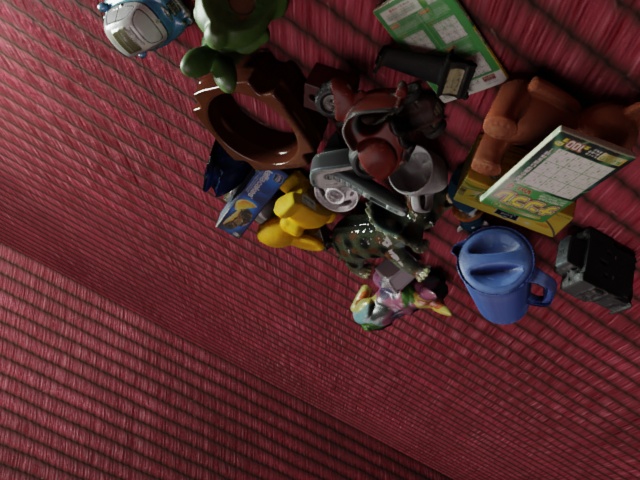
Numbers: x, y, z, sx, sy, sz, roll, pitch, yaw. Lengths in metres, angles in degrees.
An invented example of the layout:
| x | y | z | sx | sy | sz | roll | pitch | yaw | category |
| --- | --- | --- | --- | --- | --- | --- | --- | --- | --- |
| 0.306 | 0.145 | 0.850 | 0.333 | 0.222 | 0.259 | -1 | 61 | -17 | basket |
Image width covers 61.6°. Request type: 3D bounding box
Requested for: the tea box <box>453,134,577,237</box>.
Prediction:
| x | y | z | sx | sy | sz | roll | pitch | yaw | category |
| --- | --- | --- | --- | --- | --- | --- | --- | --- | --- |
| 0.308 | -0.085 | 0.841 | 0.170 | 0.098 | 0.068 | 21 | 152 | 3 | tea box |

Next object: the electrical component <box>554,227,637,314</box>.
| x | y | z | sx | sy | sz | roll | pitch | yaw | category |
| --- | --- | --- | --- | --- | --- | --- | --- | --- | --- |
| 0.472 | 0.049 | 0.926 | 0.134 | 0.115 | 0.058 | 26 | 150 | -7 | electrical component |

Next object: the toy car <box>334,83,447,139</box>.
| x | y | z | sx | sy | sz | roll | pitch | yaw | category |
| --- | --- | --- | --- | --- | --- | --- | --- | --- | --- |
| 0.107 | -0.188 | 0.870 | 0.202 | 0.053 | 0.089 | -7 | 142 | 43 | toy car |

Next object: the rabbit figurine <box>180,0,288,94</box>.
| x | y | z | sx | sy | sz | roll | pitch | yaw | category |
| --- | --- | --- | --- | --- | --- | --- | --- | --- | --- |
| -0.131 | -0.296 | 0.790 | 0.121 | 0.159 | 0.170 | 20 | 169 | -13 | rabbit figurine |

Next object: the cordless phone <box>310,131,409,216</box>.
| x | y | z | sx | sy | sz | roll | pitch | yaw | category |
| --- | --- | --- | --- | --- | --- | --- | --- | --- | --- |
| 0.075 | -0.096 | 0.947 | 0.184 | 0.088 | 0.146 | 34 | 175 | 5 | cordless phone |

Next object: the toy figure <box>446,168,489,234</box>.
| x | y | z | sx | sy | sz | roll | pitch | yaw | category |
| --- | --- | --- | --- | --- | --- | --- | --- | --- | --- |
| 0.264 | -0.066 | 0.952 | 0.064 | 0.058 | 0.154 | 14 | 156 | 28 | toy figure |

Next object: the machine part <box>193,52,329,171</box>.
| x | y | z | sx | sy | sz | roll | pitch | yaw | category |
| --- | --- | --- | --- | --- | --- | --- | --- | --- | --- |
| -0.102 | -0.219 | 0.942 | 0.202 | 0.087 | 0.200 | -1 | 144 | 37 | machine part |

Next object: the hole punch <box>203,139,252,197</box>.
| x | y | z | sx | sy | sz | roll | pitch | yaw | category |
| --- | --- | --- | --- | --- | --- | --- | --- | --- | --- |
| -0.186 | -0.151 | 1.102 | 0.092 | 0.116 | 0.142 | 21 | 154 | -10 | hole punch |

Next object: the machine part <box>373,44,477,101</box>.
| x | y | z | sx | sy | sz | roll | pitch | yaw | category |
| --- | --- | --- | --- | --- | --- | --- | --- | --- | --- |
| 0.144 | -0.236 | 0.744 | 0.139 | 0.039 | 0.084 | 18 | 162 | 12 | machine part |

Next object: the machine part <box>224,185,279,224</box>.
| x | y | z | sx | sy | sz | roll | pitch | yaw | category |
| --- | --- | --- | --- | --- | --- | --- | --- | --- | --- |
| -0.128 | -0.078 | 1.216 | 0.243 | 0.079 | 0.079 | 33 | 151 | -17 | machine part |

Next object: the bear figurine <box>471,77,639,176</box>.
| x | y | z | sx | sy | sz | roll | pitch | yaw | category |
| --- | --- | --- | --- | --- | --- | --- | --- | --- | --- |
| 0.321 | -0.137 | 0.713 | 0.196 | 0.132 | 0.120 | 24 | 155 | 13 | bear figurine |

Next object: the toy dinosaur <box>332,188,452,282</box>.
| x | y | z | sx | sy | sz | roll | pitch | yaw | category |
| --- | --- | --- | --- | --- | --- | --- | --- | --- | --- |
| 0.102 | -0.007 | 1.107 | 0.192 | 0.131 | 0.405 | 42 | 148 | -25 | toy dinosaur |

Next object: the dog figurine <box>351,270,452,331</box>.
| x | y | z | sx | sy | sz | roll | pitch | yaw | category |
| --- | --- | --- | --- | --- | --- | --- | --- | --- | --- |
| 0.198 | 0.146 | 1.254 | 0.108 | 0.191 | 0.219 | 49 | 159 | -28 | dog figurine |

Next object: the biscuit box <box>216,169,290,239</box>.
| x | y | z | sx | sy | sz | roll | pitch | yaw | category |
| --- | --- | --- | --- | --- | --- | --- | --- | --- | --- |
| -0.139 | -0.094 | 1.118 | 0.059 | 0.063 | 0.202 | 31 | 122 | -17 | biscuit box |

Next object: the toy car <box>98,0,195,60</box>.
| x | y | z | sx | sy | sz | roll | pitch | yaw | category |
| --- | --- | --- | --- | --- | --- | --- | --- | --- | --- |
| -0.284 | -0.341 | 0.855 | 0.162 | 0.103 | 0.109 | 4 | 147 | 37 | toy car |

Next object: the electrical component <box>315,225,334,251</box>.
| x | y | z | sx | sy | sz | roll | pitch | yaw | category |
| --- | --- | --- | --- | --- | --- | --- | --- | --- | --- |
| -0.002 | -0.005 | 1.284 | 0.102 | 0.045 | 0.078 | -7 | 111 | 40 | electrical component |

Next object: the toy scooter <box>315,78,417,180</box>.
| x | y | z | sx | sy | sz | roll | pitch | yaw | category |
| --- | --- | --- | --- | --- | --- | --- | --- | --- | --- |
| 0.087 | -0.171 | 0.797 | 0.135 | 0.075 | 0.183 | -13 | 128 | 35 | toy scooter |

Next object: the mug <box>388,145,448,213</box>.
| x | y | z | sx | sy | sz | roll | pitch | yaw | category |
| --- | --- | --- | --- | --- | --- | --- | --- | --- | --- |
| 0.176 | -0.100 | 0.898 | 0.081 | 0.109 | 0.107 | -13 | 173 | 35 | mug |

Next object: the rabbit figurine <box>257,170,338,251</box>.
| x | y | z | sx | sy | sz | roll | pitch | yaw | category |
| --- | --- | --- | --- | --- | --- | --- | --- | --- | --- |
| -0.057 | -0.043 | 1.146 | 0.162 | 0.122 | 0.173 | 29 | 125 | -36 | rabbit figurine |
